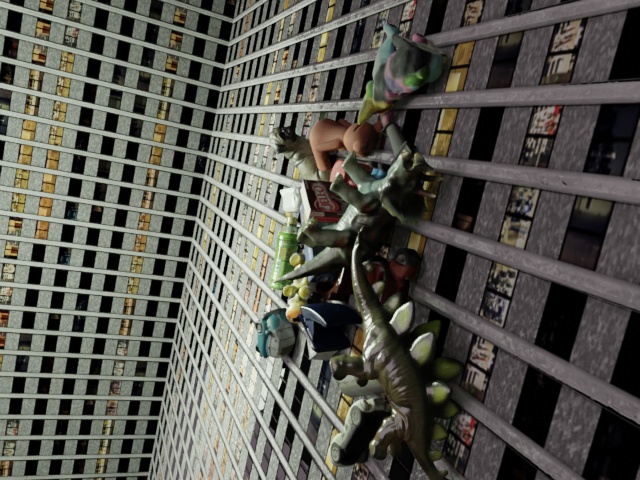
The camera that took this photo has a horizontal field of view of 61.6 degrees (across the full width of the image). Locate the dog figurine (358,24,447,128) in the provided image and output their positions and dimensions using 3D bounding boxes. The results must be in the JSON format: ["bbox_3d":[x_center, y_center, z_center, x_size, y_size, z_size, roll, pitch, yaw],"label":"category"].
[{"bbox_3d":[0.160,-0.323,1.136,0.192,0.108,0.219,-114,36,-46],"label":"dog figurine"}]

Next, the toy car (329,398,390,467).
[{"bbox_3d":[0.079,0.391,1.094,0.201,0.073,0.056,-67,28,28],"label":"toy car"}]

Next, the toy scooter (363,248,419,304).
[{"bbox_3d":[0.131,0.093,1.087,0.184,0.075,0.135,-16,66,59],"label":"toy scooter"}]

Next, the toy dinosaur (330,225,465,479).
[{"bbox_3d":[0.127,0.205,0.928,0.198,0.105,0.471,-34,70,22],"label":"toy dinosaur"}]

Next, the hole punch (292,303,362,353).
[{"bbox_3d":[0.021,0.184,1.236,0.116,0.142,0.092,56,135,38],"label":"hole punch"}]

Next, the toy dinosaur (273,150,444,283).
[{"bbox_3d":[0.078,-0.028,1.064,0.404,0.192,0.131,-57,3,28],"label":"toy dinosaur"}]

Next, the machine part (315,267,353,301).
[{"bbox_3d":[0.042,0.064,1.315,0.179,0.056,0.179,-34,52,57],"label":"machine part"}]

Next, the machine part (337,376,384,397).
[{"bbox_3d":[0.104,0.270,1.080,0.243,0.079,0.079,141,133,-57],"label":"machine part"}]

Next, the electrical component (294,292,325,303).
[{"bbox_3d":[-0.027,0.122,1.444,0.134,0.058,0.115,140,131,-56],"label":"electrical component"}]

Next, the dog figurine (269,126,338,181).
[{"bbox_3d":[-0.049,-0.210,1.446,0.121,0.190,0.172,132,138,-51],"label":"dog figurine"}]

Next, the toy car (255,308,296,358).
[{"bbox_3d":[-0.123,0.285,1.550,0.103,0.109,0.161,37,125,43],"label":"toy car"}]

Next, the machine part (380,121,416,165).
[{"bbox_3d":[0.169,-0.198,1.152,0.084,0.039,0.139,111,152,-44],"label":"machine part"}]

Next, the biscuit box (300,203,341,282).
[{"bbox_3d":[-0.003,-0.004,1.230,0.059,0.063,0.203,118,148,-58],"label":"biscuit box"}]

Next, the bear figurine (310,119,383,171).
[{"bbox_3d":[0.073,-0.236,1.314,0.196,0.131,0.120,18,61,37],"label":"bear figurine"}]

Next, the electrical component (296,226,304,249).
[{"bbox_3d":[-0.024,-0.027,1.499,0.119,0.048,0.075,-45,43,52],"label":"electrical component"}]

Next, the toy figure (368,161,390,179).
[{"bbox_3d":[0.120,-0.075,1.145,0.082,0.089,0.180,-119,43,-73],"label":"toy figure"}]

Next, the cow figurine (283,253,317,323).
[{"bbox_3d":[-0.042,0.116,1.312,0.098,0.068,0.167,-6,-71,-72],"label":"cow figurine"}]
